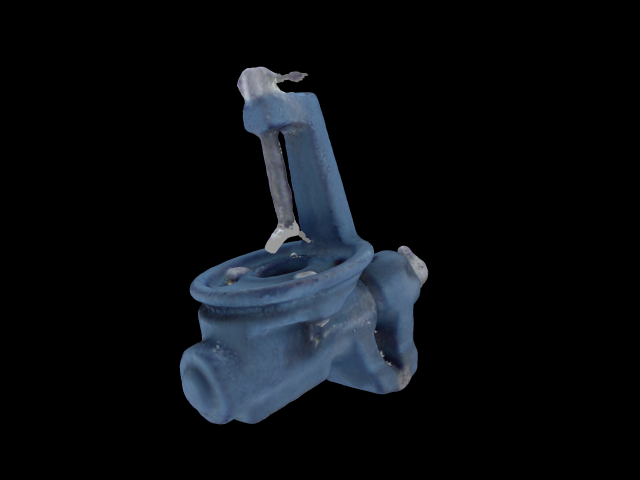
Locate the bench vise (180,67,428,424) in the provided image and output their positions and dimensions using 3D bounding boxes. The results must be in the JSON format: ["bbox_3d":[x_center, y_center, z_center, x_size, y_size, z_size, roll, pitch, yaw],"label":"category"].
[{"bbox_3d":[-0.007,0.001,0.406,0.121,0.220,0.208,0,0,29],"label":"bench vise"}]
